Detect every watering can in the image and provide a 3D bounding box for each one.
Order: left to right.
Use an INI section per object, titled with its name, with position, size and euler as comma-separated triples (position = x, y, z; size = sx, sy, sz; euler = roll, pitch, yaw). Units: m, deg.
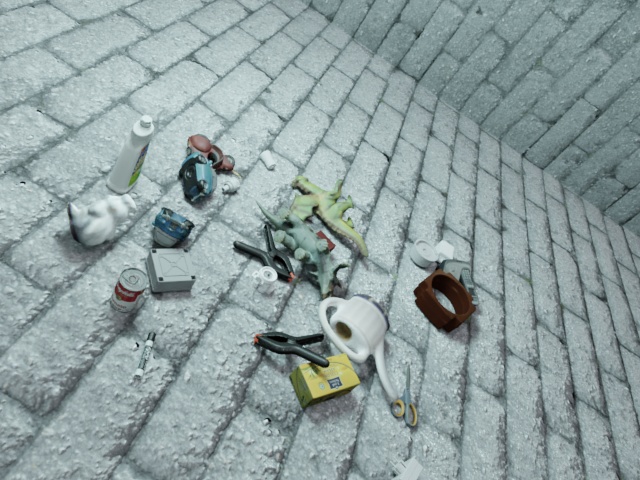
[watering can]
position = 0.141, 0.298, 1.548
size = 0.349, 0.102, 0.228
euler = 47, 40, 6

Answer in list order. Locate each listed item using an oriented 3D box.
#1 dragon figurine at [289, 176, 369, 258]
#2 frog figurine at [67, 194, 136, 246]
[dragon figurine]
position = 0.006, -0.094, 1.859
size = 0.243, 0.119, 0.419
euler = -8, 53, -21
[frog figurine]
position = -0.553, -0.051, 1.324
size = 0.160, 0.134, 0.125
euler = -8, 49, -13
